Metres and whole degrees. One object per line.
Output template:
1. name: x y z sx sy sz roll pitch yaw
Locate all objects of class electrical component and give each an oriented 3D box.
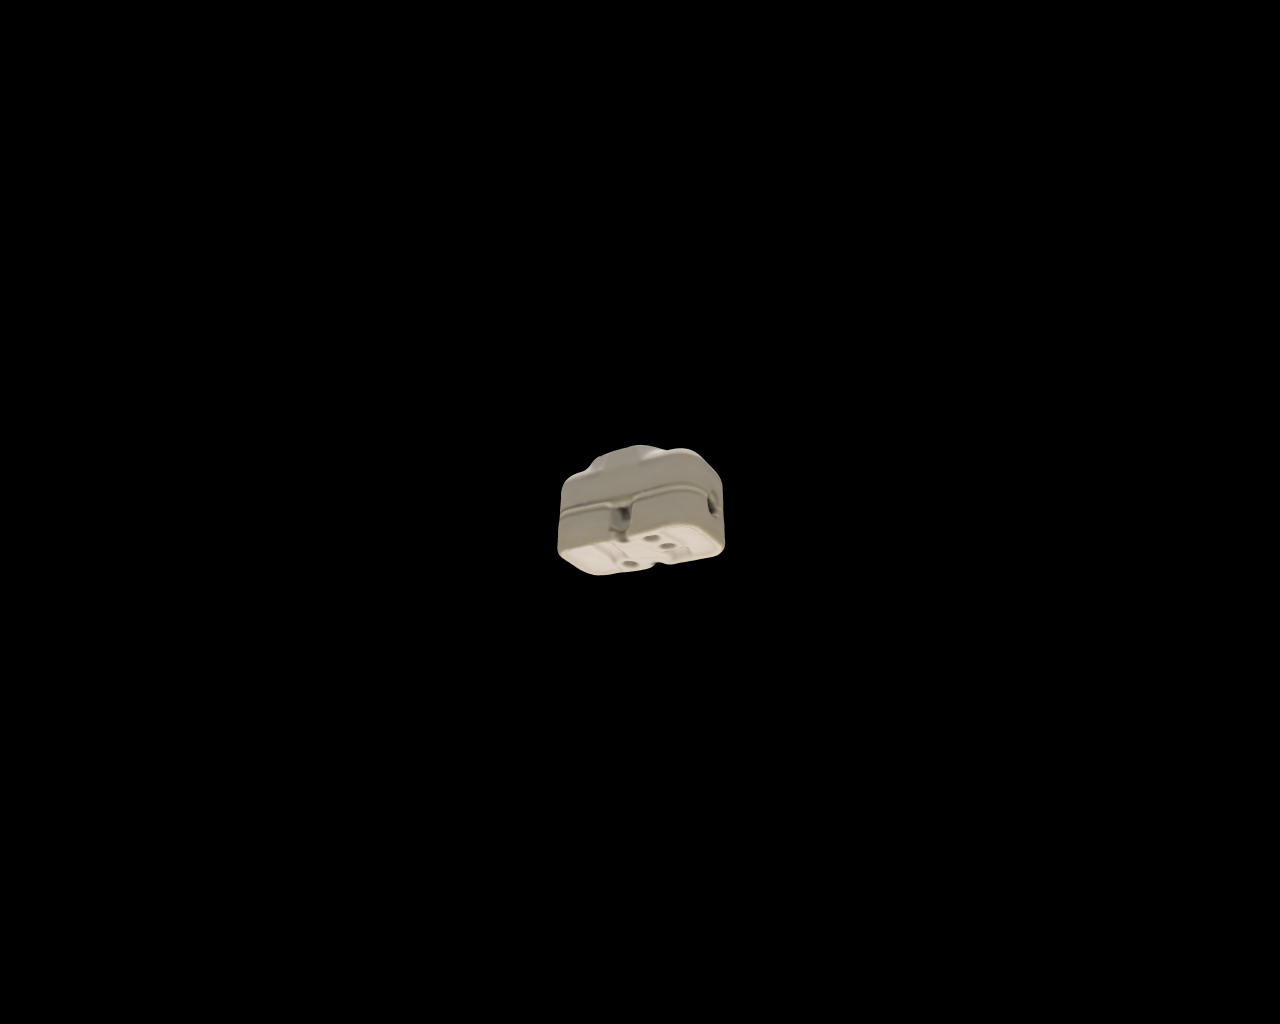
1. electrical component: 0.001 -0.003 0.650 0.095 0.059 0.053 -12 -27 25
